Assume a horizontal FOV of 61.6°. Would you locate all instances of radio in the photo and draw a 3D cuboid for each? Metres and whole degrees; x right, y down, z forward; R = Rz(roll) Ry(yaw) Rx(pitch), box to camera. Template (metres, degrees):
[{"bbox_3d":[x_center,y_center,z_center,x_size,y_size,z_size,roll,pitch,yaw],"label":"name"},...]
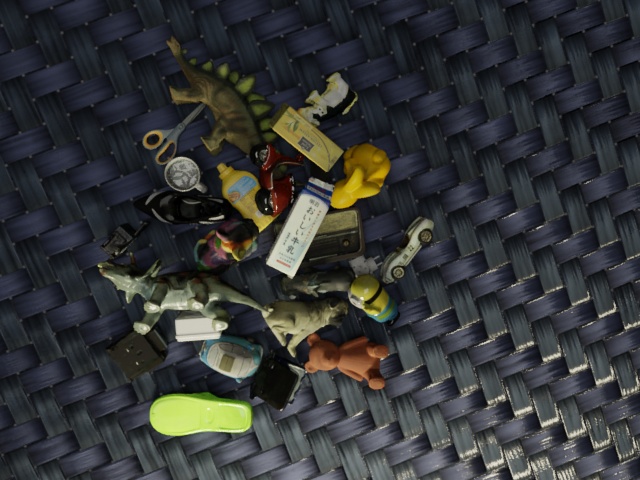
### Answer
[{"bbox_3d":[-0.003,-0.004,1.372,0.230,0.073,0.131,-11,96,-2],"label":"radio"}]

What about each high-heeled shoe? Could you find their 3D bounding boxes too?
[{"bbox_3d":[-0.336,-0.076,1.300,0.249,0.145,0.086,0,95,-7],"label":"high-heeled shoe"}]

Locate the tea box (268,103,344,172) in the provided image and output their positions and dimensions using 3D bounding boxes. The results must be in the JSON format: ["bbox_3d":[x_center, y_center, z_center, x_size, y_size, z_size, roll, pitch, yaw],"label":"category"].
[{"bbox_3d":[-0.034,-0.244,1.277,0.169,0.098,0.068,36,98,-19],"label":"tea box"}]

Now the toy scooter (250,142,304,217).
[{"bbox_3d":[-0.094,-0.151,1.303,0.135,0.075,0.183,-17,112,-28],"label":"toy scooter"}]

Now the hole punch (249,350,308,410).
[{"bbox_3d":[-0.105,0.369,1.410,0.116,0.092,0.142,27,97,23],"label":"hole punch"}]

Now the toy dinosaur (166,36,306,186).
[{"bbox_3d":[-0.206,-0.292,1.310,0.198,0.105,0.470,-36,109,-4],"label":"toy dinosaur"}]

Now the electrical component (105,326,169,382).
[{"bbox_3d":[-0.458,0.280,1.375,0.134,0.058,0.114,-35,100,0],"label":"electrical component"}]

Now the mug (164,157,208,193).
[{"bbox_3d":[-0.319,-0.156,1.312,0.109,0.107,0.081,33,94,-12],"label":"mug"}]

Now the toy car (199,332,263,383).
[{"bbox_3d":[-0.228,0.298,1.374,0.162,0.103,0.109,21,93,-9],"label":"toy car"}]

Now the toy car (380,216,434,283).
[{"bbox_3d":[0.223,0.027,1.396,0.056,0.073,0.201,37,92,-11],"label":"toy car"}]

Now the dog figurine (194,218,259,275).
[{"bbox_3d":[-0.228,0.017,1.284,0.191,0.219,0.108,-35,95,-1],"label":"dog figurine"}]

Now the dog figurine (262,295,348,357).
[{"bbox_3d":[-0.035,0.177,1.356,0.190,0.121,0.172,-36,141,-3],"label":"dog figurine"}]

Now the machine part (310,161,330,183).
[{"bbox_3d":[0.003,-0.184,1.372,0.084,0.039,0.138,2,95,-10],"label":"machine part"}]

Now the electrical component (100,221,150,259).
[{"bbox_3d":[-0.481,-0.013,1.331,0.047,0.075,0.119,43,96,-8],"label":"electrical component"}]

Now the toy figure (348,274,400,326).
[{"bbox_3d":[0.142,0.152,1.372,0.180,0.082,0.089,36,77,-37],"label":"toy figure"}]

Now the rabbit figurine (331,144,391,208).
[{"bbox_3d":[0.096,-0.143,1.322,0.173,0.162,0.121,-45,108,-4],"label":"rabbit figurine"}]

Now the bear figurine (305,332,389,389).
[{"bbox_3d":[0.064,0.305,1.389,0.196,0.132,0.120,9,91,-12],"label":"bear figurine"}]

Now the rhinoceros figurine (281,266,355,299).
[{"bbox_3d":[-0.006,0.111,1.368,0.190,0.112,0.073,-3,99,-13],"label":"rhinoceros figurine"}]

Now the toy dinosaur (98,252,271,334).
[{"bbox_3d":[-0.321,0.123,1.299,0.405,0.192,0.131,4,129,-5],"label":"toy dinosaur"}]

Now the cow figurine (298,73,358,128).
[{"bbox_3d":[0.010,-0.331,1.343,0.167,0.068,0.098,-44,104,2],"label":"cow figurine"}]
